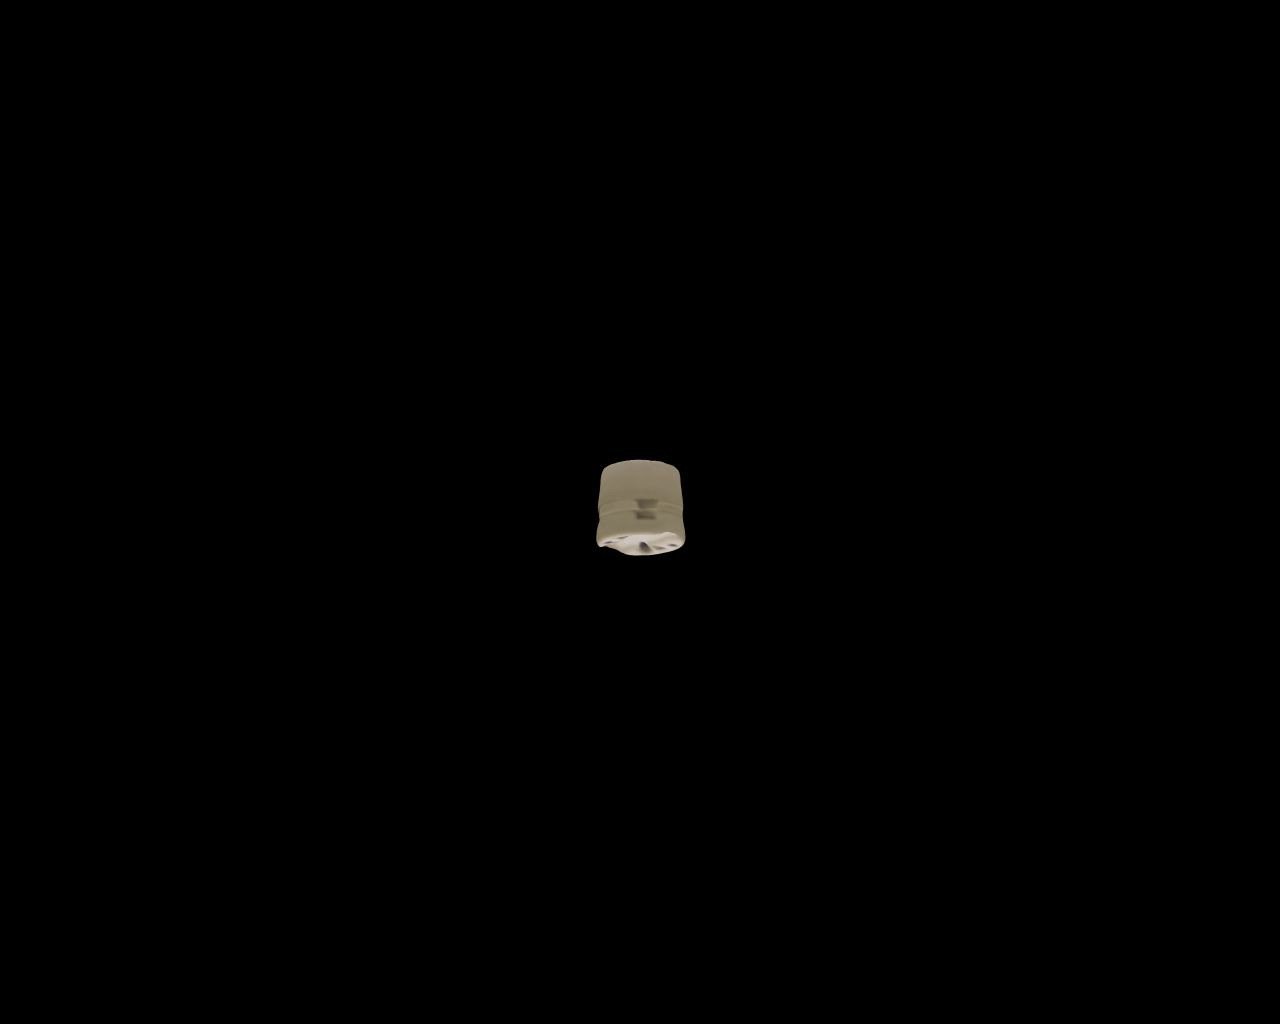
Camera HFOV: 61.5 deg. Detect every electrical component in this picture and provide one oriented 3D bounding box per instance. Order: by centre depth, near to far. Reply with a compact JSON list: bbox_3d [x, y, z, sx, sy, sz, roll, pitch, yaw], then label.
[{"bbox_3d":[0.001,-0.003,0.650,0.055,0.047,0.055,0,-16,0],"label":"electrical component"}]
